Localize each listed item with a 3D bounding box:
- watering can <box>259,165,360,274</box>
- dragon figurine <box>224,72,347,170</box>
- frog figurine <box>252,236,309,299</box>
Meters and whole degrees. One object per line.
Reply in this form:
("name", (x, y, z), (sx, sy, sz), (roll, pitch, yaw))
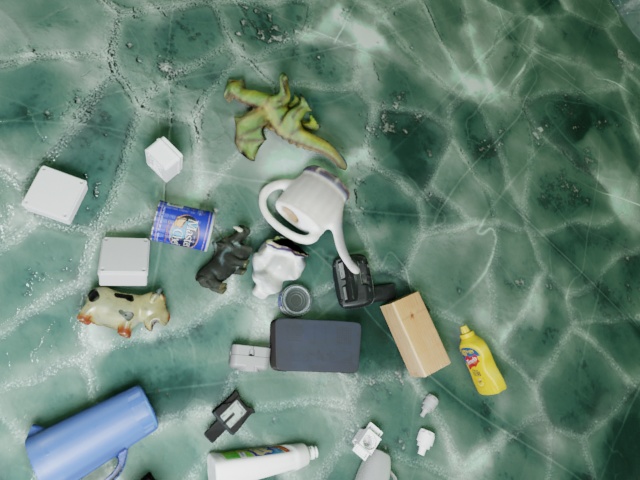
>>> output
("watering can", (0.004, -0.070, 1.393), (0.349, 0.102, 0.228), (33, 65, 11))
("dragon figurine", (-0.126, -0.312, 1.464), (0.244, 0.121, 0.412), (-34, 84, -6))
("frog figurine", (-0.114, 0.077, 1.343), (0.137, 0.125, 0.157), (16, 108, -28))
